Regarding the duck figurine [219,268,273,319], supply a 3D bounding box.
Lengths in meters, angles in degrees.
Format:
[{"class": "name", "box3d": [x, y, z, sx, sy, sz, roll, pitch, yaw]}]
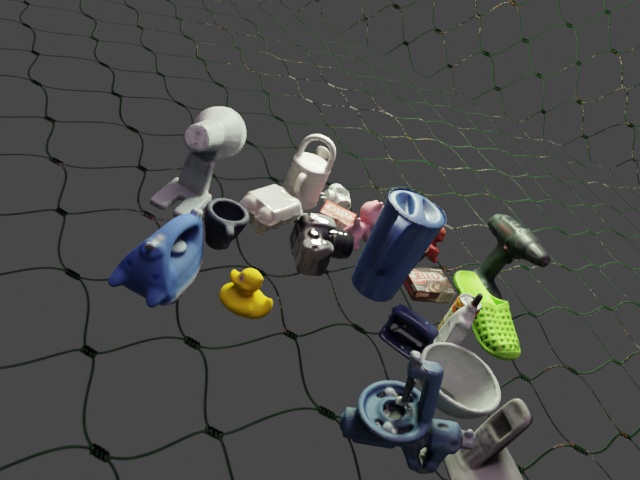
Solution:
[{"class": "duck figurine", "box3d": [-0.133, 0.095, 1.087, 0.104, 0.086, 0.077, 27, 33, 2]}]

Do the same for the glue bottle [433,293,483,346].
[{"class": "glue bottle", "box3d": [0.287, 0.174, 1.177, 0.037, 0.173, 0.078, 24, 33, -2]}]

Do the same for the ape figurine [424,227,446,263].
[{"class": "ape figurine", "box3d": [0.296, 0.002, 1.497, 0.076, 0.092, 0.078, 34, 34, 13]}]

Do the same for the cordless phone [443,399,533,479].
[{"class": "cordless phone", "box3d": [0.290, 0.355, 0.917, 0.094, 0.185, 0.147, 6, 38, -27]}]

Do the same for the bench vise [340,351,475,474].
[{"class": "bench vise", "box3d": [0.160, 0.267, 0.921, 0.208, 0.219, 0.121, 11, 35, -21]}]

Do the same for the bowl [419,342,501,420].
[{"class": "bowl", "box3d": [0.255, 0.281, 1.097, 0.168, 0.074, 0.167, 18, 34, -12]}]

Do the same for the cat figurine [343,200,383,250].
[{"class": "cat figurine", "box3d": [0.115, -0.050, 1.423, 0.067, 0.117, 0.128, 38, 35, 19]}]

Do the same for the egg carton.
[{"class": "egg carton", "box3d": [-0.116, -0.074, 1.347, 0.107, 0.069, 0.151, 38, 35, 19]}]

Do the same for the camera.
[{"class": "camera", "box3d": [0.012, 0.005, 1.295, 0.137, 0.101, 0.143, 12, 35, -20]}]

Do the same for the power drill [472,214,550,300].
[{"class": "power drill", "box3d": [0.466, 0.050, 1.436, 0.076, 0.208, 0.229, 11, 36, -21]}]

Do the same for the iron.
[{"class": "iron", "box3d": [-0.271, 0.008, 1.064, 0.118, 0.141, 0.258, 28, 33, 3]}]

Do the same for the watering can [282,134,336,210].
[{"class": "watering can", "box3d": [-0.024, -0.184, 1.447, 0.101, 0.194, 0.172, 16, 34, -15]}]

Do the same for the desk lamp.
[{"class": "desk lamp", "box3d": [-0.260, -0.179, 1.264, 0.118, 0.213, 0.203, 26, 33, 1]}]

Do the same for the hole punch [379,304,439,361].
[{"class": "hole punch", "box3d": [0.189, 0.177, 1.183, 0.108, 0.091, 0.101, 35, 34, 14]}]

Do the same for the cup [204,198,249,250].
[{"class": "cup", "box3d": [-0.201, -0.017, 1.189, 0.092, 0.095, 0.117, 9, 36, -23]}]
